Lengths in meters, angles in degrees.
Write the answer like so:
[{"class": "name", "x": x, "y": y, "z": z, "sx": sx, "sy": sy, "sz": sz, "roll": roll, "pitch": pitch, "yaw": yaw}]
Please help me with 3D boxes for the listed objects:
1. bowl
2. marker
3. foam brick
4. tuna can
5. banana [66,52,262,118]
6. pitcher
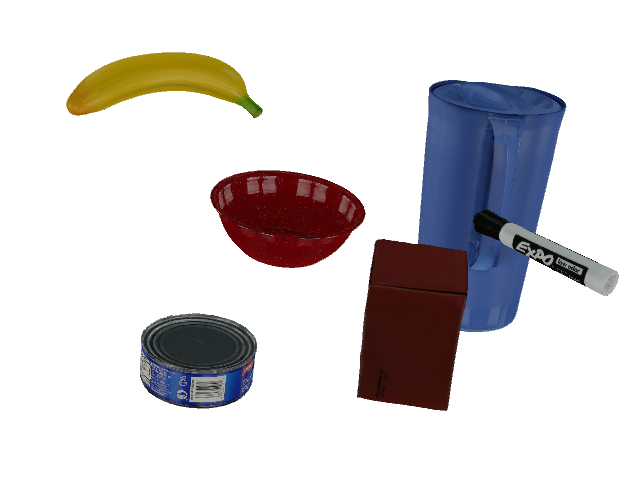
[{"class": "bowl", "x": -0.037, "y": -0.017, "z": 1.114, "sx": 0.162, "sy": 0.055, "sz": 0.162, "roll": 7, "pitch": 27, "yaw": -4}, {"class": "marker", "x": 0.157, "y": 0.006, "z": 0.762, "sx": 0.020, "sy": 0.020, "sz": 0.121, "roll": 0, "pitch": 23, "yaw": -45}, {"class": "foam brick", "x": 0.050, "y": 0.046, "z": 0.589, "sx": 0.053, "sy": 0.078, "sz": 0.051, "roll": 8, "pitch": 30, "yaw": 5}, {"class": "tuna can", "x": -0.091, "y": 0.089, "z": 0.793, "sx": 0.086, "sy": 0.034, "sz": 0.086, "roll": 6, "pitch": 23, "yaw": -3}, {"class": "banana", "x": -0.151, "y": -0.151, "z": 1.026, "sx": 0.197, "sy": 0.070, "sz": 0.037, "roll": -4, "pitch": -40, "yaw": -28}, {"class": "pitcher", "x": 0.161, "y": -0.031, "z": 1.068, "sx": 0.148, "sy": 0.243, "sz": 0.145, "roll": -16, "pitch": 29, "yaw": -42}]
